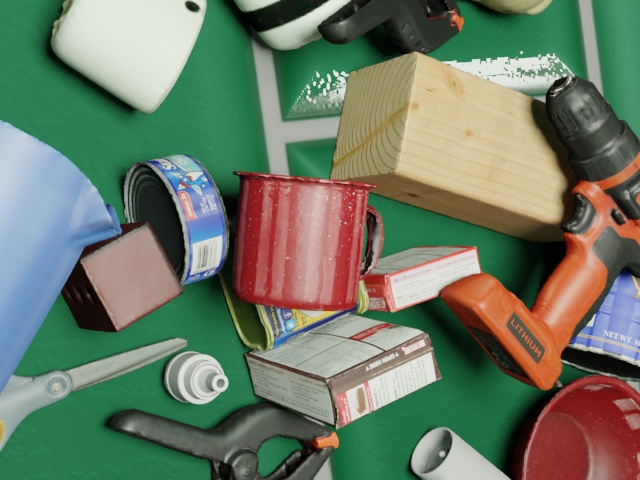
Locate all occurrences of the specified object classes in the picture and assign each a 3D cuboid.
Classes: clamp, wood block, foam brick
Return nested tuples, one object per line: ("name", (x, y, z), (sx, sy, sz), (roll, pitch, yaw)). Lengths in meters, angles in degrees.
("clamp", (0.052, -0.181, 0.763), (0.209, 0.036, 0.164), (34, 58, -56))
("wood block", (0.124, -0.065, 0.827), (0.205, 0.091, 0.090), (15, 81, -30))
("clamp", (-0.067, 0.151, 0.738), (0.171, 0.039, 0.120), (-23, 105, -35))
("foam brick", (-0.132, 0.023, 0.680), (0.051, 0.078, 0.053), (-32, 103, -27))

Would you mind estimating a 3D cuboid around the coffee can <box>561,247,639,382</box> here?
("coffee can", (0.249, 0.037, 0.890), (0.102, 0.103, 0.140), (23, 77, -28))

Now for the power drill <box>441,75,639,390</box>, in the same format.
("power drill", (0.177, 0.000, 0.775), (0.187, 0.057, 0.184), (-45, 112, -11))

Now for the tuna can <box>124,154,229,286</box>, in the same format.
("tuna can", (-0.095, -0.013, 0.699), (0.033, 0.086, 0.086), (-17, 97, -32))

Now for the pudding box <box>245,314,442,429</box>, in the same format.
("pudding box", (0.014, 0.088, 0.744), (0.089, 0.114, 0.039), (-22, 104, -29))

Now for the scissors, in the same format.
("scissors", (-0.186, 0.081, 0.682), (0.201, 0.016, 0.096), (-34, 105, -27))

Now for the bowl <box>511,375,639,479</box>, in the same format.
("bowl", (0.213, 0.192, 0.892), (0.161, 0.055, 0.162), (1, 88, -31))

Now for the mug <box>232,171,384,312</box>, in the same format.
("mug", (-0.005, 0.001, 0.690), (0.117, 0.093, 0.081), (3, 94, -44))

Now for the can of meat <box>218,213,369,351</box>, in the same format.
("can of meat", (-0.024, 0.019, 0.757), (0.083, 0.058, 0.102), (-22, 99, -27))

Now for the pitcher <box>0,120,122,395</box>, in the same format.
("pitcher", (-0.234, 0.045, 0.587), (0.144, 0.149, 0.242), (34, 74, -32))

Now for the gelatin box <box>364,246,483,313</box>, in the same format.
("gelatin box", (0.065, 0.029, 0.799), (0.089, 0.073, 0.030), (-17, 98, -30))
